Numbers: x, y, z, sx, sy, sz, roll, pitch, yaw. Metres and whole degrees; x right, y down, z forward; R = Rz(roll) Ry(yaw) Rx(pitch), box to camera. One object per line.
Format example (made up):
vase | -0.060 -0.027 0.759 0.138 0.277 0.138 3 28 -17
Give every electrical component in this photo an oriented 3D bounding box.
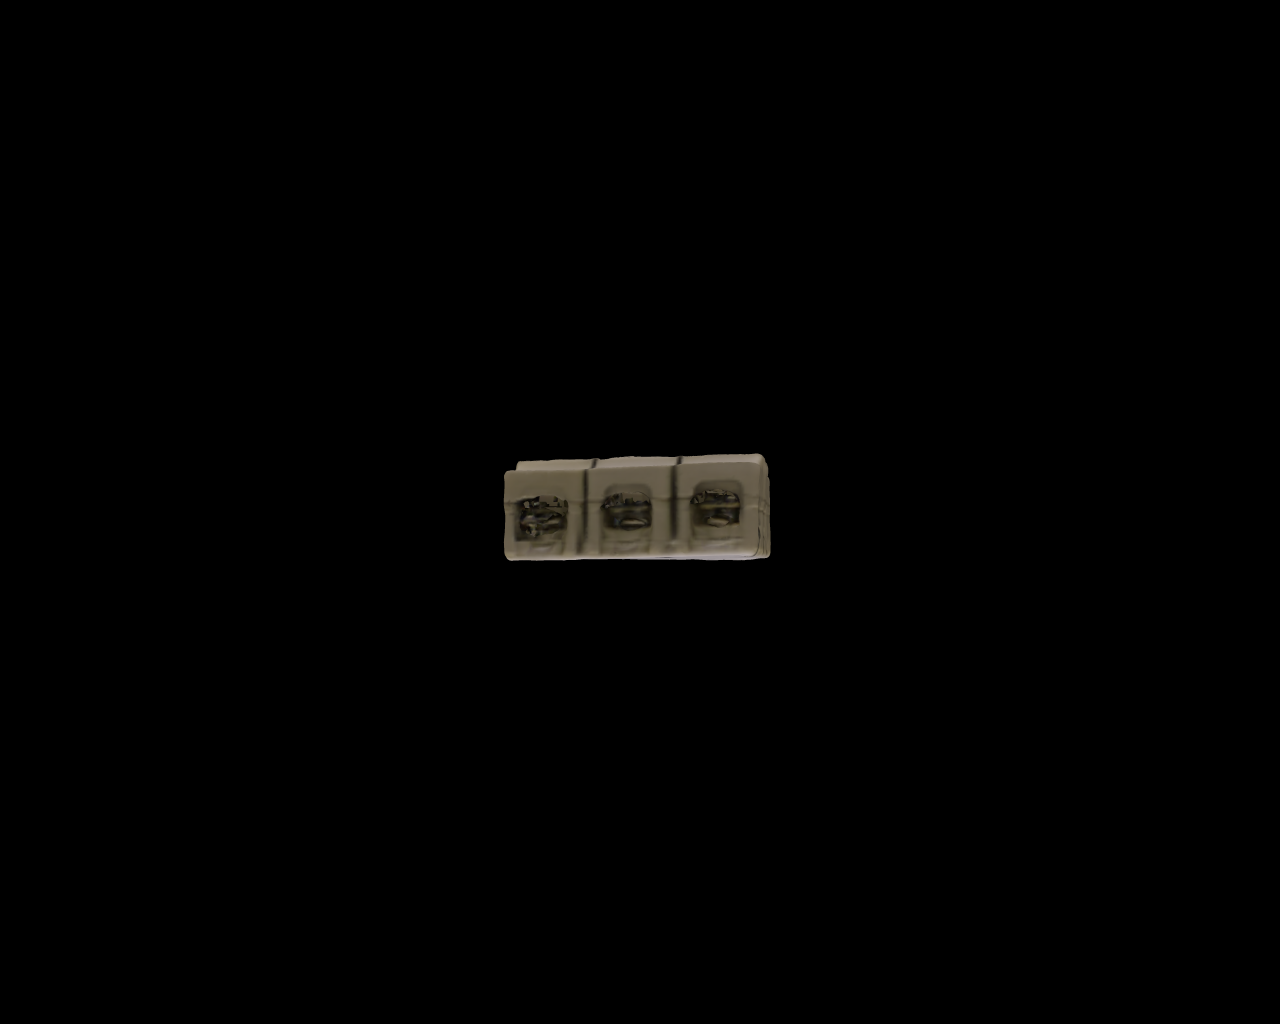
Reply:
electrical component | 0.001 -0.003 0.650 0.150 0.061 0.089 -1 -4 11
